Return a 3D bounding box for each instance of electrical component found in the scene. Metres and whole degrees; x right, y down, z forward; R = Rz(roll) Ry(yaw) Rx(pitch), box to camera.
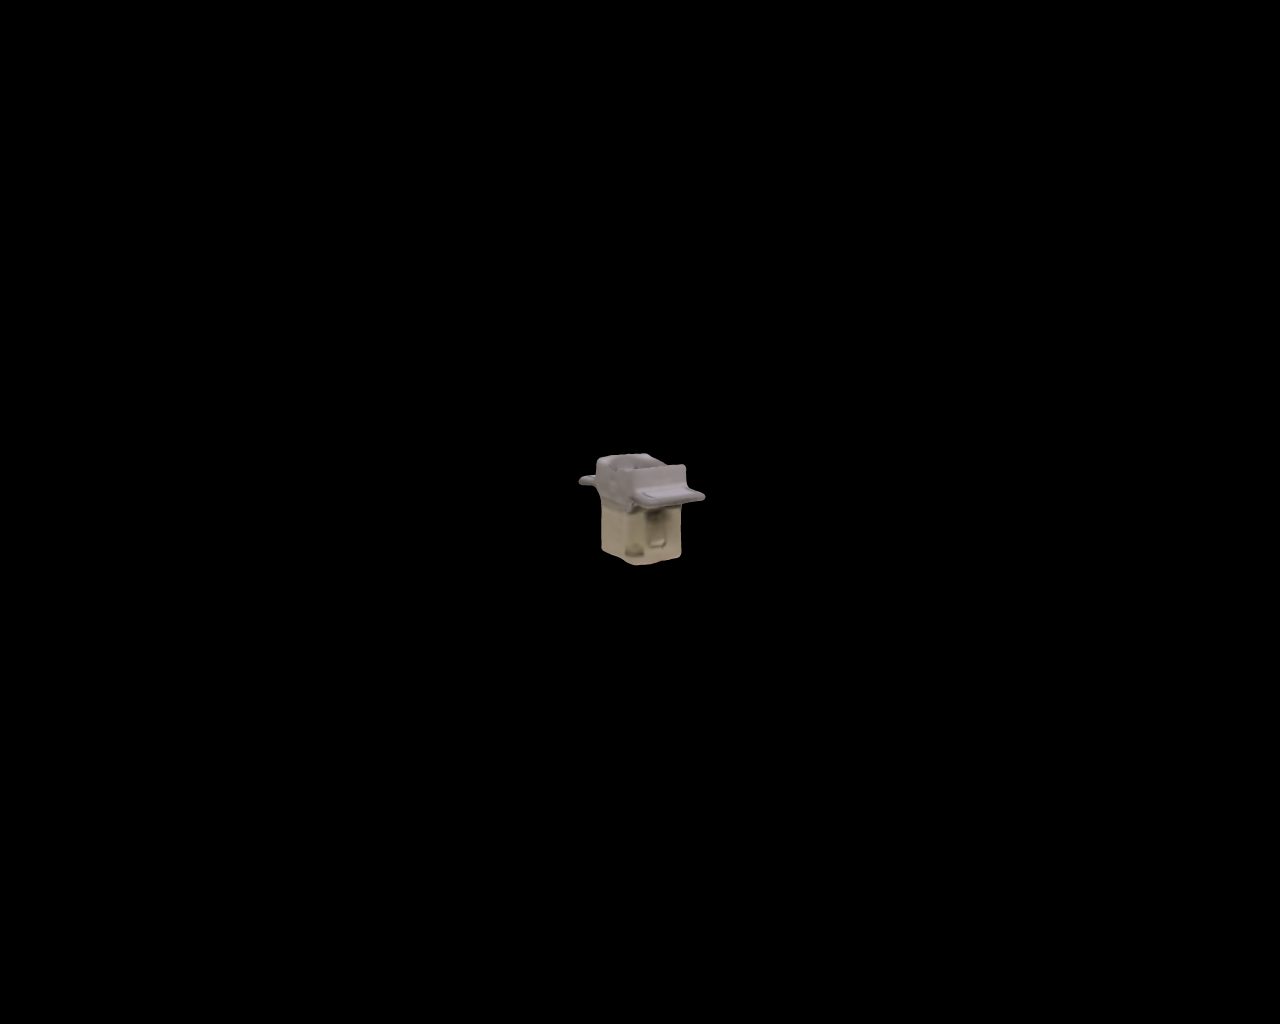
[{"bbox_3d":[0.001,-0.003,0.650,0.042,0.063,0.081,-8,16,-31],"label":"electrical component"}]
